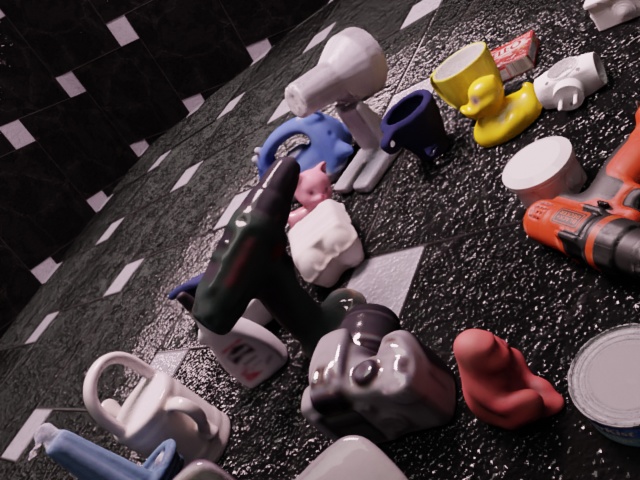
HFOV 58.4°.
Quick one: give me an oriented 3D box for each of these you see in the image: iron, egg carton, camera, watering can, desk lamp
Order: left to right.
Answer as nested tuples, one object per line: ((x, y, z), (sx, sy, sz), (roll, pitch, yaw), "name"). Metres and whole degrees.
((-0.221, 0.223, 0.732), (0.172, 0.194, 0.101), (-35, 27, 20), "watering can")
((-0.053, -0.167, 1.133), (0.257, 0.142, 0.118), (-28, 30, 32), "iron")
((0.008, 0.003, 0.868), (0.107, 0.069, 0.150), (-40, 25, 10), "egg carton")
((0.050, -0.222, 0.977), (0.117, 0.214, 0.203), (0, 50, 56), "desk lamp")
((0.053, 0.121, 0.582), (0.143, 0.101, 0.137), (-27, 31, 34), "camera")

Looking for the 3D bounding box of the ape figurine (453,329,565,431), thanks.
((0.144, 0.109, 0.473), (0.076, 0.092, 0.078), (-26, 31, 34), "ape figurine")

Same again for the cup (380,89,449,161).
((0.147, -0.157, 0.871), (0.118, 0.095, 0.091), (-55, 27, -20), "cup")

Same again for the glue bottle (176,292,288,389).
((-0.124, 0.125, 0.759), (0.078, 0.173, 0.037), (-41, 26, 9), "glue bottle")

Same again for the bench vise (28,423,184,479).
((-0.180, 0.251, 0.596), (0.207, 0.220, 0.121), (-24, 32, 38), "bench vise")

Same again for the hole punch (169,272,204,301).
((-0.207, 0.084, 1.045), (0.108, 0.091, 0.101), (-25, 32, 36), "hole punch")

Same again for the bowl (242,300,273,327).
((-0.102, 0.088, 0.898), (0.167, 0.075, 0.167), (-35, 27, 21), "bowl")

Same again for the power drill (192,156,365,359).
((-0.043, 0.041, 0.723), (0.230, 0.209, 0.075), (-54, 27, -18), "power drill")

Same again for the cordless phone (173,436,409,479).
((-0.017, 0.210, 0.452), (0.147, 0.185, 0.094), (-47, 25, -5), "cordless phone")

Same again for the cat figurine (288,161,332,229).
((-0.022, -0.065, 0.960), (0.127, 0.118, 0.067), (-38, 26, 14), "cat figurine")

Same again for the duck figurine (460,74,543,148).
((0.243, -0.188, 0.784), (0.104, 0.086, 0.077), (-32, 28, 25), "duck figurine")
